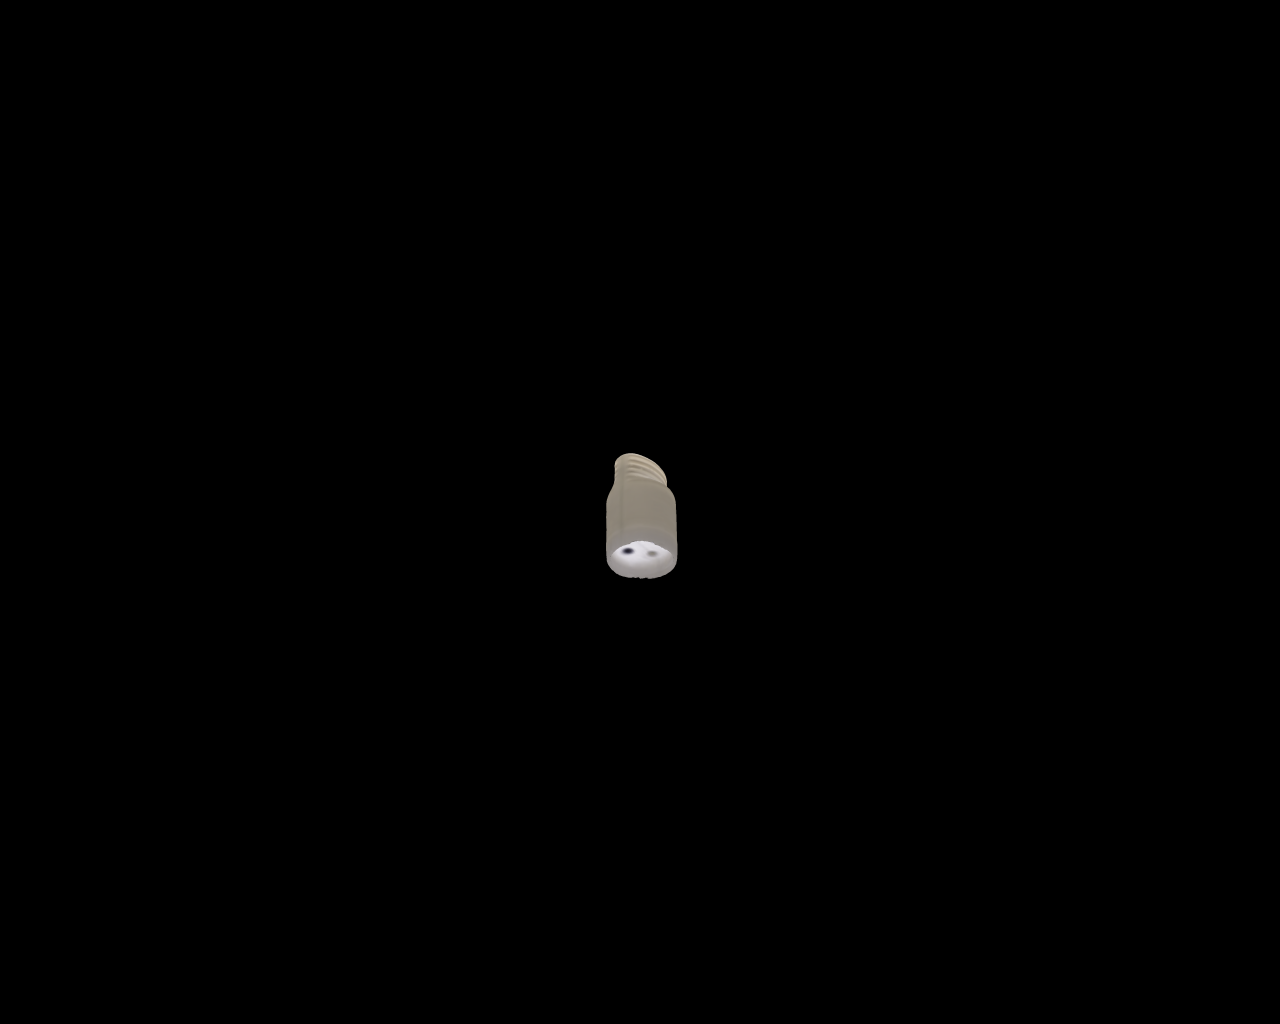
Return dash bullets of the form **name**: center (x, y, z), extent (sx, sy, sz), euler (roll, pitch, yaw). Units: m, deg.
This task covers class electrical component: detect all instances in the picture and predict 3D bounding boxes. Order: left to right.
- **electrical component**: center (0.001, -0.003, 0.650), extent (0.043, 0.081, 0.043), euler (0, -36, 0)
